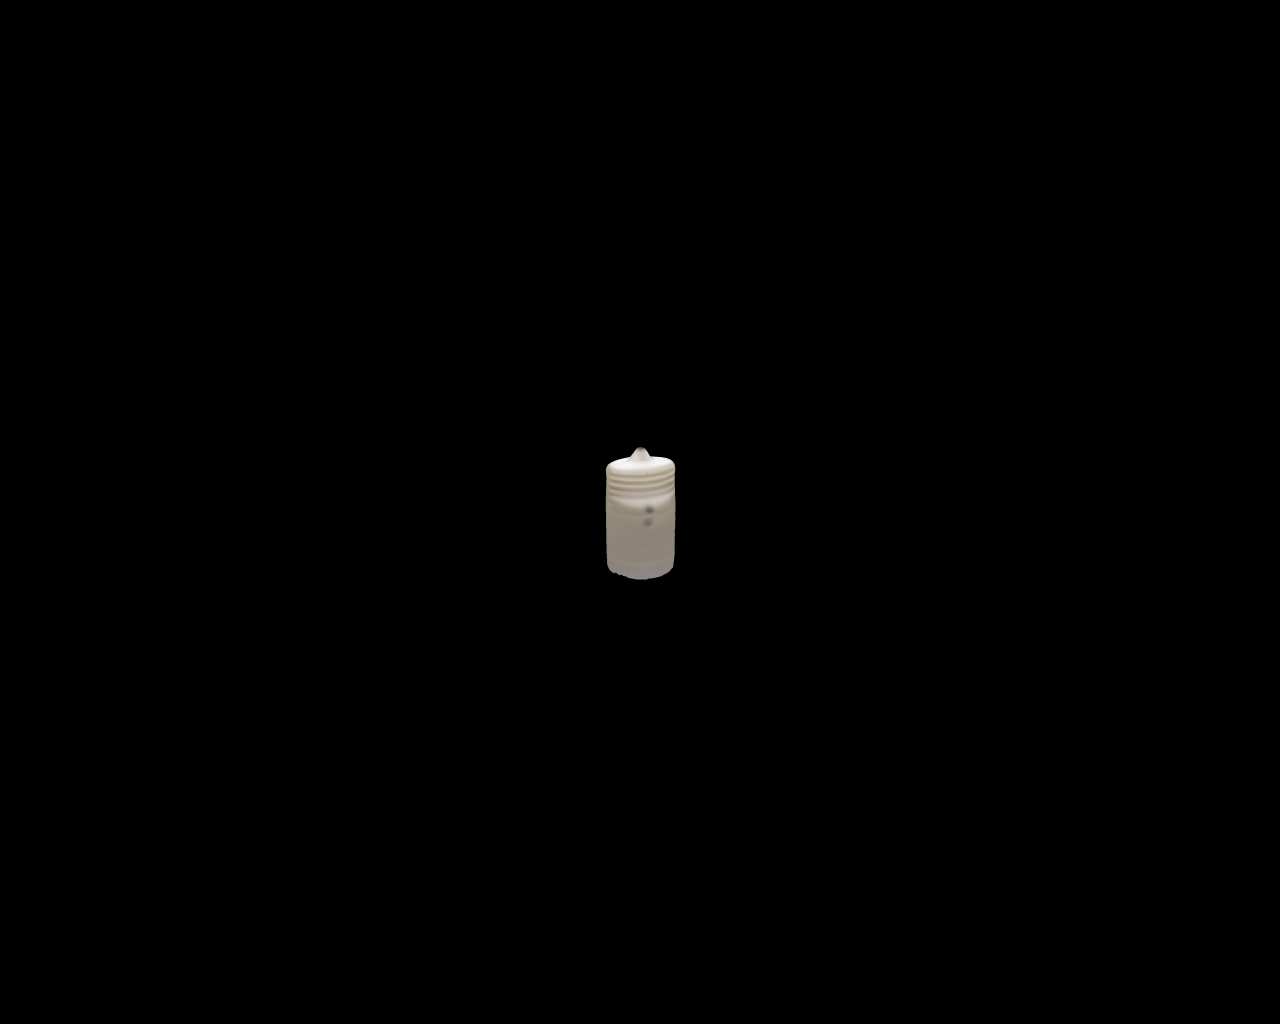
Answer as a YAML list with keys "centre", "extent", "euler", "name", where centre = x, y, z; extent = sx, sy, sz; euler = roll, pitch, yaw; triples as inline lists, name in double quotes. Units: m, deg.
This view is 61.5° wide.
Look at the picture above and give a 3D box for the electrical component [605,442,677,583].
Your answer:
- centre: [0.001, -0.003, 0.650]
  extent: [0.043, 0.080, 0.043]
  euler: [0, 22, 0]
  name: "electrical component"
